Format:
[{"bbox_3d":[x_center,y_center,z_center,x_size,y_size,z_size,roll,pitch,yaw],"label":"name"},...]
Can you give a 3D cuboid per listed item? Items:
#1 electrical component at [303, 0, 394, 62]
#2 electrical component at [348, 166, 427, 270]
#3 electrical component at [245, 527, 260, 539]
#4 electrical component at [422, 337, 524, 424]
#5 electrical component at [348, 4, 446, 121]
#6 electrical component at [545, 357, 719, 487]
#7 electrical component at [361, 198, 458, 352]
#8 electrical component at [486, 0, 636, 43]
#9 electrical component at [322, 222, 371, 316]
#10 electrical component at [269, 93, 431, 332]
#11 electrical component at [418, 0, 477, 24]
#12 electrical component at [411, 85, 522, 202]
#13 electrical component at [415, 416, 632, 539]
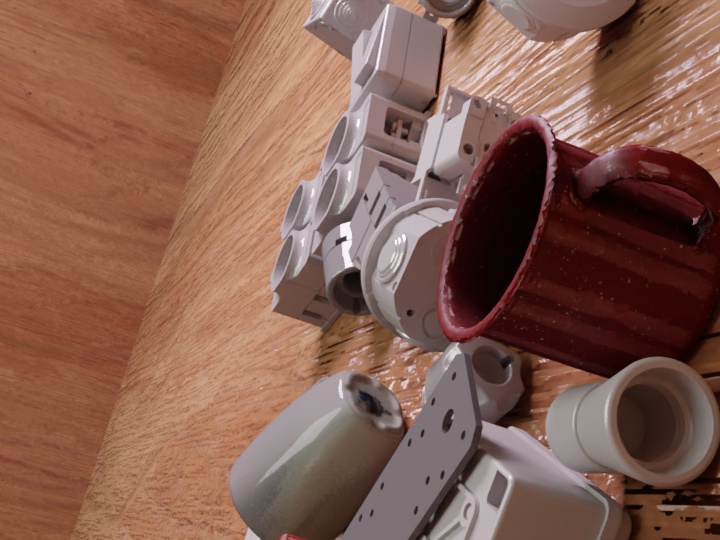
[{"bbox_3d":[0.002,-0.217,0.965,0.048,0.100,0.100,-58,15,-2],"label":"electrical component"},{"bbox_3d":[0.027,-0.024,0.723,0.089,0.050,0.055,-108,40,-66],"label":"electrical component"},{"bbox_3d":[-0.060,0.195,0.759,0.076,0.047,0.083,160,128,-71],"label":"electrical component"},{"bbox_3d":[0.052,0.062,0.540,0.062,0.043,0.043,125,159,-49],"label":"electrical component"},{"bbox_3d":[0.028,-0.169,0.881,0.061,0.061,0.096,130,155,-53],"label":"electrical component"},{"bbox_3d":[0.096,0.057,0.396,0.065,0.044,0.044,143,144,-72],"label":"electrical component"},{"bbox_3d":[0.045,0.005,0.570,0.080,0.080,0.051,-69,20,6],"label":"electrical component"},{"bbox_3d":[0.106,-0.161,0.563,0.051,0.080,0.080,173,115,-79],"label":"electrical component"},{"bbox_3d":[0.000,0.000,0.782,0.047,0.055,0.055,-93,27,-47],"label":"electrical component"},{"bbox_3d":[-0.014,-0.044,0.874,0.186,0.060,0.105,128,156,-51],"label":"electrical component"},{"bbox_3d":[0.068,-0.223,0.838,0.055,0.048,0.066,-86,20,-66],"label":"electrical component"},{"bbox_3d":[0.068,-0.073,0.659,0.064,0.042,0.081,-23,50,65],"label":"electrical component"},{"bbox_3d":[0.049,0.124,0.445,0.109,0.056,0.108,-148,78,-75],"label":"electrical component"}]
